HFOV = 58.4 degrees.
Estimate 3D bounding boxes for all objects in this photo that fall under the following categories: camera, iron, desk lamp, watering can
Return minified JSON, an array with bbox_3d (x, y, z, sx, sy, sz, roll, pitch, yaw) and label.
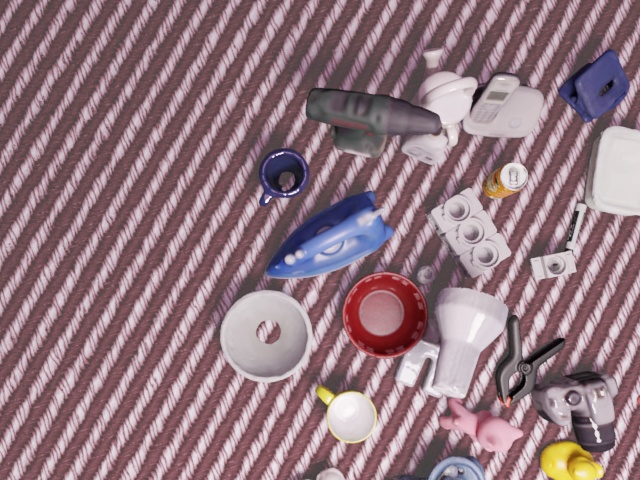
[{"bbox_3d":[0.489,0.325,1.062,0.143,0.100,0.137,-13,87,-3],"label":"camera"},{"bbox_3d":[0.010,0.004,1.046,0.258,0.141,0.119,-29,87,-4],"label":"iron"},{"bbox_3d":[0.230,0.187,1.006,0.118,0.213,0.203,21,86,0],"label":"desk lamp"},{"bbox_3d":[0.221,-0.262,1.046,0.101,0.194,0.173,-36,88,-4],"label":"watering can"}]

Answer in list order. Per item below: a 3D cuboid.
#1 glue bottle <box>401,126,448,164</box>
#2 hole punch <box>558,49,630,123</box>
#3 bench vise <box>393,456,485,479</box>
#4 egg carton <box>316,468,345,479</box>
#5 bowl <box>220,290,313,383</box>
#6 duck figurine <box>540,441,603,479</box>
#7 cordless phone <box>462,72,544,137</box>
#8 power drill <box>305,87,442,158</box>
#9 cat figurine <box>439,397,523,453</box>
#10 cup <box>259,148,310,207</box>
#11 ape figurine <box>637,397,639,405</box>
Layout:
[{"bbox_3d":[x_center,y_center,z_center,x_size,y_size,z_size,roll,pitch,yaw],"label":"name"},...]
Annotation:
[{"bbox_3d":[0.200,-0.182,1.050,0.078,0.173,0.037,25,86,0],"label":"glue bottle"},{"bbox_3d":[0.543,-0.298,1.112,0.109,0.091,0.101,-43,88,-4],"label":"hole punch"},{"bbox_3d":[0.211,0.464,0.983,0.207,0.219,0.121,-38,88,-4],"label":"bench vise"},{"bbox_3d":[0.017,0.501,1.048,0.107,0.069,0.150,-27,87,-4],"label":"egg carton"},{"bbox_3d":[-0.097,0.175,1.064,0.167,0.074,0.167,0,86,-2],"label":"bowl"},{"bbox_3d":[0.470,0.421,1.062,0.104,0.086,0.077,5,86,-2],"label":"duck figurine"},{"bbox_3d":[0.350,-0.255,1.055,0.147,0.185,0.094,1,86,-2],"label":"cordless phone"},{"bbox_3d":[0.088,-0.211,1.030,0.229,0.208,0.076,12,86,-1],"label":"power drill"},{"bbox_3d":[0.295,0.345,1.045,0.128,0.117,0.067,20,86,0],"label":"cat figurine"},{"bbox_3d":[-0.073,-0.107,1.074,0.091,0.095,0.118,35,86,1],"label":"cup"},{"bbox_3d":[0.655,0.326,1.073,0.076,0.092,0.078,7,86,-1],"label":"ape figurine"}]
